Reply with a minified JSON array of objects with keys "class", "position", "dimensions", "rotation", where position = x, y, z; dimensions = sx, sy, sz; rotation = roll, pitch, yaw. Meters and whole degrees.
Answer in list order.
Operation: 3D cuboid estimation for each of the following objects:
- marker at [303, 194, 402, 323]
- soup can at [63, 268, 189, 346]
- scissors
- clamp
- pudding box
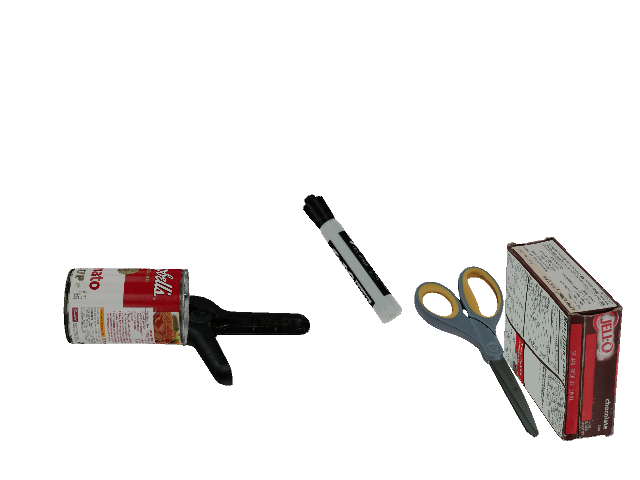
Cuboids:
[{"class":"marker","position":[0.023,0.012,0.847],"dimensions":[0.020,0.121,0.020],"rotation":[-31,-18,-12]},{"class":"soup can","position":[-0.168,0.058,0.936],"dimensions":[0.102,0.068,0.068],"rotation":[1,0,-3]},{"class":"scissors","position":[0.141,0.099,0.998],"dimensions":[0.096,0.016,0.201],"rotation":[1,44,-2]},{"class":"clamp","position":[-0.139,0.106,1.253],"dimensions":[0.210,0.036,0.164],"rotation":[13,25,23]},{"class":"pudding box","position":[0.153,0.060,0.685],"dimensions":[0.039,0.090,0.113],"rotation":[-6,24,-10]}]
